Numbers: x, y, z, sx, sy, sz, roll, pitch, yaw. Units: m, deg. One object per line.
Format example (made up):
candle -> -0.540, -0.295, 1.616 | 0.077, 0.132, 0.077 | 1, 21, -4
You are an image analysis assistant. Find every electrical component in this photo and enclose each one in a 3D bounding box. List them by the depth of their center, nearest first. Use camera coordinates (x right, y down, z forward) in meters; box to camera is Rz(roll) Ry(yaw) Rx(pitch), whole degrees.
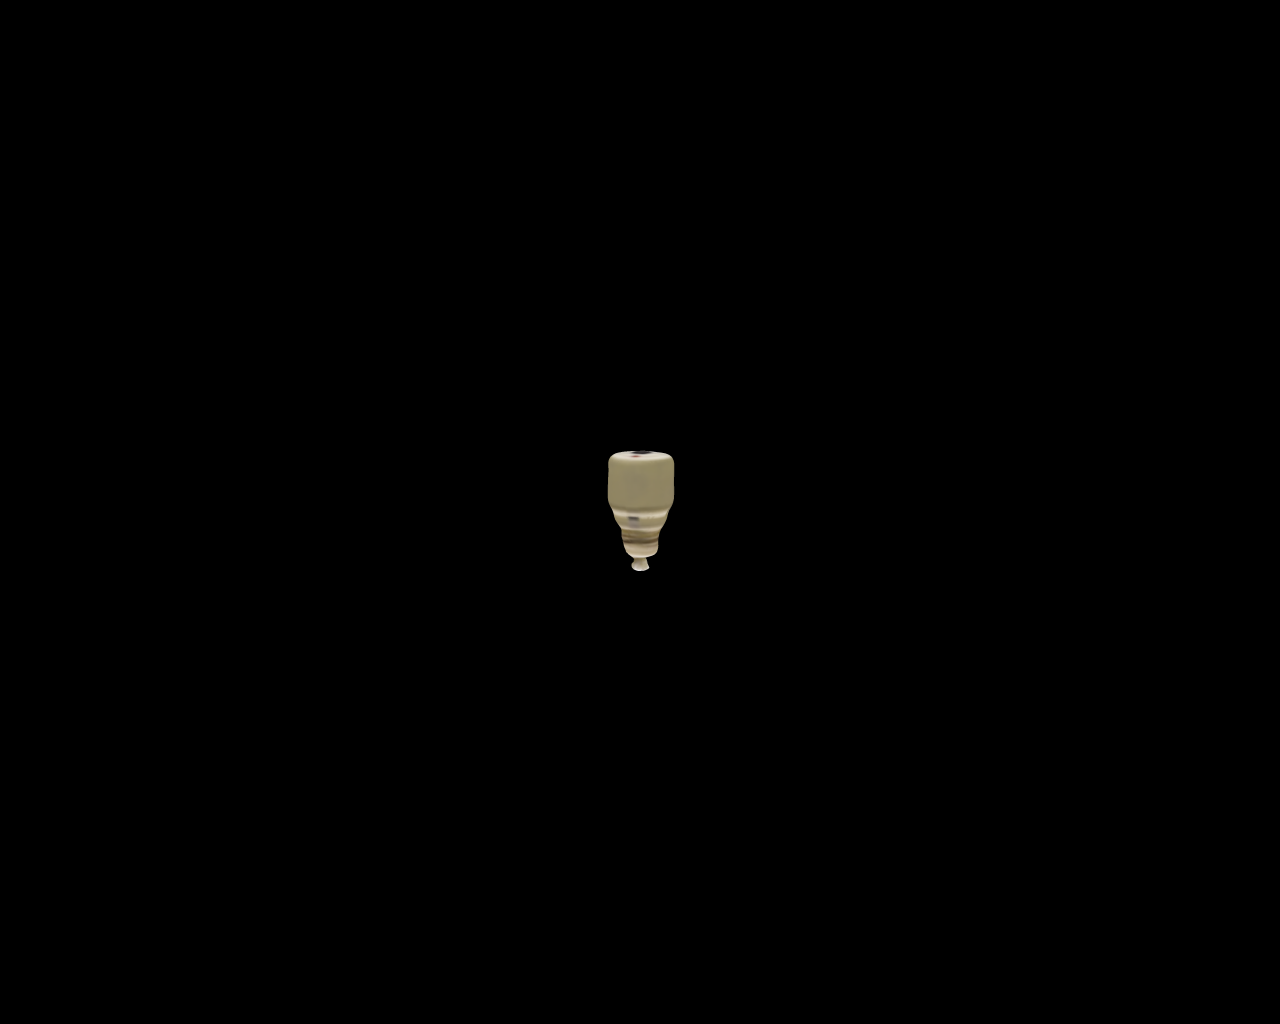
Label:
electrical component -> 0.001, -0.003, 0.650 | 0.040, 0.078, 0.040 | 0, 11, 0
